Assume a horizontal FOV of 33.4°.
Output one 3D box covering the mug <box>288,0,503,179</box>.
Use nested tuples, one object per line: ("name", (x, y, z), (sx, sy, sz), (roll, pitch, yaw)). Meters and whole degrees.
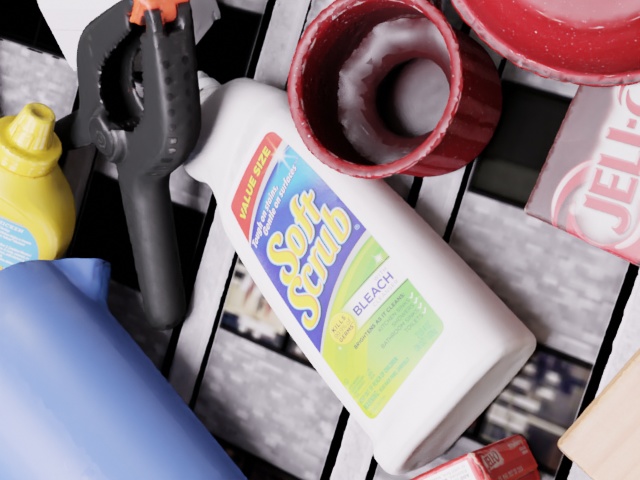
("mug", (0.044, -0.087, 0.546), (0.093, 0.081, 0.117), (2, 90, 29))

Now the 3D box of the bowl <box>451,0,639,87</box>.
("bowl", (0.118, -0.138, 0.445), (0.162, 0.055, 0.162), (7, 112, 17))

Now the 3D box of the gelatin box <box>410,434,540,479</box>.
("gelatin box", (0.059, 0.130, 0.537), (0.089, 0.073, 0.030), (-32, 74, 24))

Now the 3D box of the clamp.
("clamp", (-0.106, -0.052, 0.610), (0.164, 0.036, 0.210), (53, 141, 14))

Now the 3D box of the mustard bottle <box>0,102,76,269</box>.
("mustard bottle", (-0.204, -0.008, 0.657), (0.096, 0.058, 0.192), (33, 125, -4))

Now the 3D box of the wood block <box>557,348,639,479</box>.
("wood block", (0.208, 0.036, 0.450), (0.091, 0.090, 0.206), (43, 108, 21))

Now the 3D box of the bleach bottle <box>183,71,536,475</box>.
("bleach bottle", (-0.004, 0.001, 0.583), (0.251, 0.068, 0.103), (47, 112, 24))

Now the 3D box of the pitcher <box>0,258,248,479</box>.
("pitcher", (-0.128, 0.142, 0.607), (0.243, 0.144, 0.149), (44, 130, 18))

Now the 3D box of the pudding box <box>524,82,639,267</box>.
("pudding box", (0.161, -0.044, 0.505), (0.090, 0.039, 0.113), (27, 101, 27))
